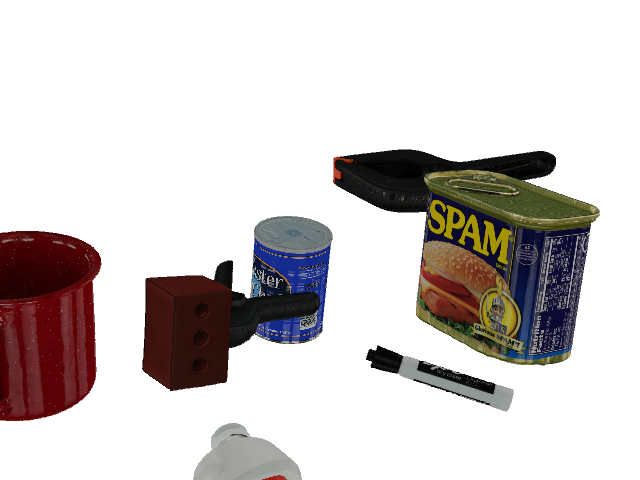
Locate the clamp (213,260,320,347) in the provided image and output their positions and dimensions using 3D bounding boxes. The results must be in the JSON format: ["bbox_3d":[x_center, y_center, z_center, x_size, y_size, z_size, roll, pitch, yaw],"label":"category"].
[{"bbox_3d":[-0.094,0.064,1.052,0.120,0.039,0.171,18,21,34],"label":"clamp"}]

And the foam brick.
[{"bbox_3d":[-0.105,0.071,0.839,0.052,0.078,0.051,-5,14,-34],"label":"foam brick"}]

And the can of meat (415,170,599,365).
[{"bbox_3d":[0.099,0.013,0.591,0.057,0.084,0.102,-6,20,-32],"label":"can of meat"}]

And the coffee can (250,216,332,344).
[{"bbox_3d":[-0.041,0.052,1.416,0.103,0.140,0.103,4,25,-2],"label":"coffee can"}]

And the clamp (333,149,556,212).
[{"bbox_3d":[0.117,-0.056,0.999,0.210,0.036,0.164,13,32,20],"label":"clamp"}]

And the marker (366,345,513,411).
[{"bbox_3d":[0.096,0.111,0.864,0.121,0.020,0.020,18,2,5],"label":"marker"}]

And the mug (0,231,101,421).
[{"bbox_3d":[-0.173,0.055,0.605,0.093,0.081,0.117,5,25,4],"label":"mug"}]

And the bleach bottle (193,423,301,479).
[{"bbox_3d":[-0.045,0.215,0.718,0.102,0.068,0.251,-11,32,-12],"label":"bleach bottle"}]
